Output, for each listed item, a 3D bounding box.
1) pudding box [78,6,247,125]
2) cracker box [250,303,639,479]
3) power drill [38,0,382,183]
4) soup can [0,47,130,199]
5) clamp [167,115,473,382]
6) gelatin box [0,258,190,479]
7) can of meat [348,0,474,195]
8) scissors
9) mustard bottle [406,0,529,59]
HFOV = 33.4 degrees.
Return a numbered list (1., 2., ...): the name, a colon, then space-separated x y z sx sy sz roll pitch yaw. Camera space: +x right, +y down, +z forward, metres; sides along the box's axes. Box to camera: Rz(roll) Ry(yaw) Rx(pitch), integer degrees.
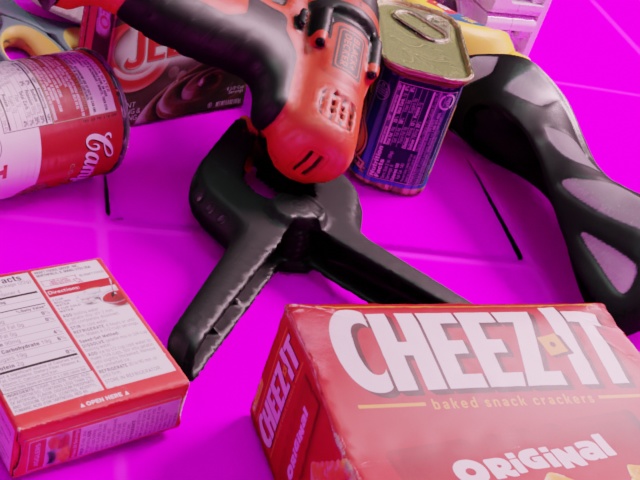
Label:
1. pudding box: -0.088 -0.119 0.634 0.113 0.090 0.039 -19 47 -43
2. cracker box: 0.083 0.112 0.397 0.164 0.072 0.214 2 36 -23
3. power drill: -0.048 -0.138 0.569 0.187 0.057 0.184 28 45 -21
4. soup can: -0.156 -0.056 0.531 0.102 0.069 0.069 -19 49 -42
5. clamp: -0.004 0.001 0.547 0.164 0.036 0.210 6 33 -17
6. gelatin box: -0.107 0.048 0.438 0.073 0.030 0.089 -12 43 -35
7. can of meat: 0.050 -0.089 0.660 0.057 0.084 0.102 12 34 -9
8. scissors: -0.187 -0.147 0.695 0.096 0.016 0.202 -3 39 -31
9. mustard bottle: 0.077 -0.146 0.771 0.192 0.058 0.096 32 9 18
